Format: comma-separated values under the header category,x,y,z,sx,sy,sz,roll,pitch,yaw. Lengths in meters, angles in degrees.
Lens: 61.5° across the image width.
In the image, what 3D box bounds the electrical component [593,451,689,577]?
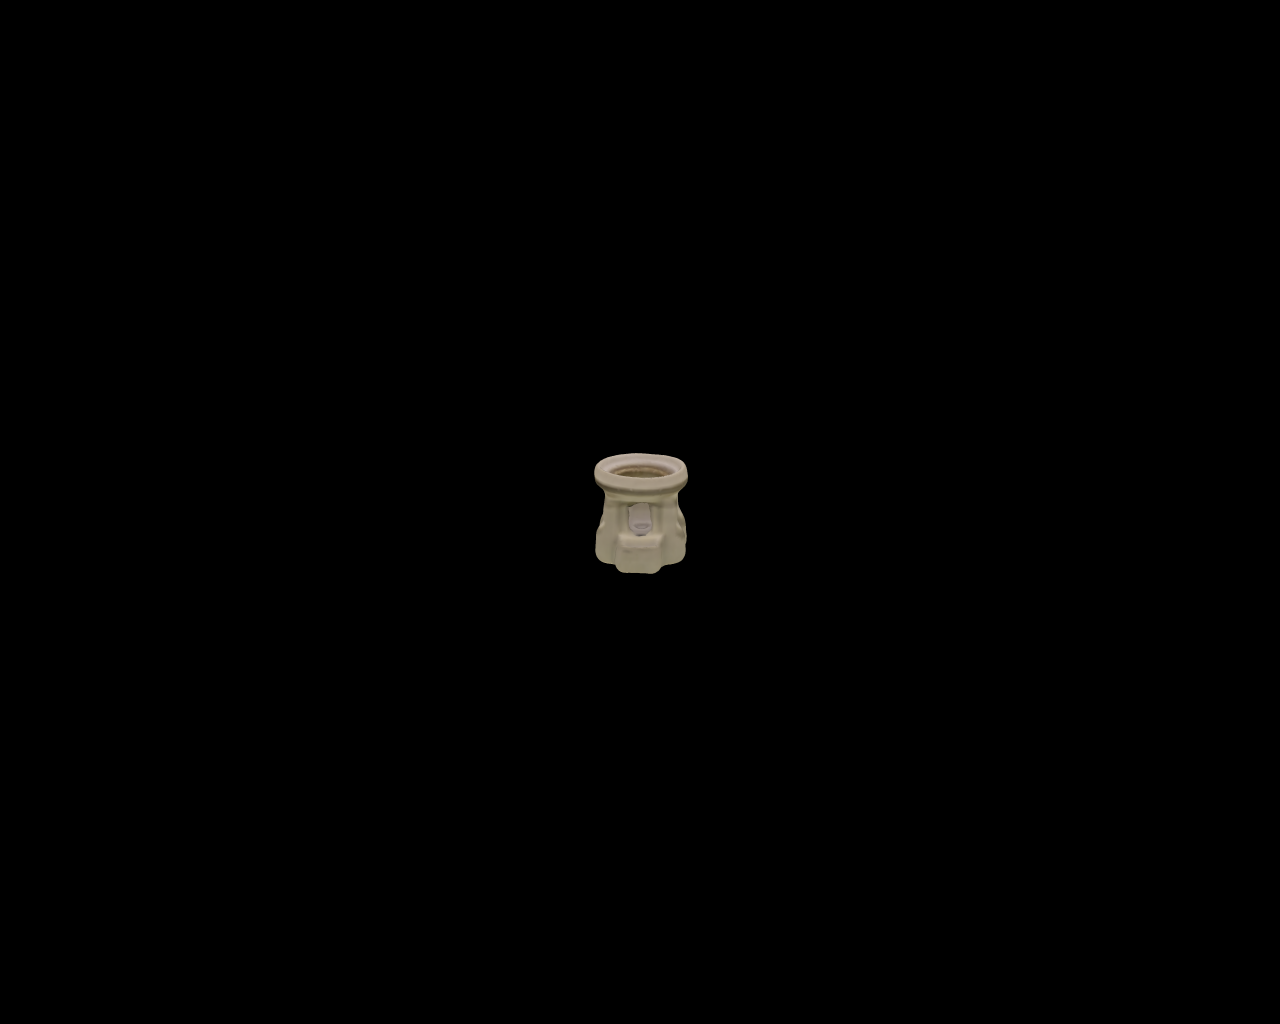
category,x,y,z,sx,sy,sz,roll,pitch,yaw
electrical component,0.001,-0.003,0.650,0.058,0.056,0.078,1,20,3
